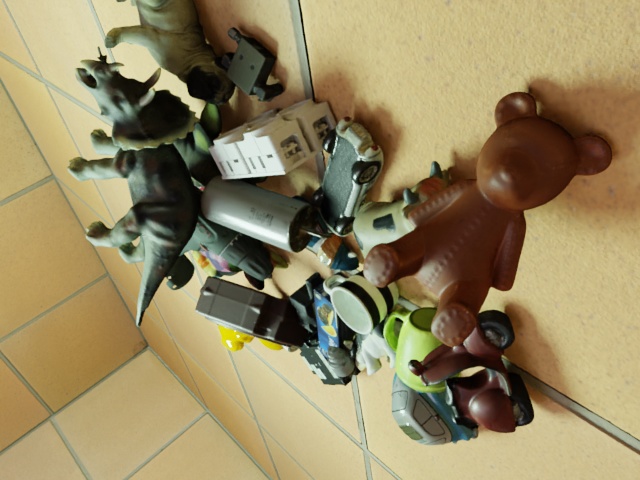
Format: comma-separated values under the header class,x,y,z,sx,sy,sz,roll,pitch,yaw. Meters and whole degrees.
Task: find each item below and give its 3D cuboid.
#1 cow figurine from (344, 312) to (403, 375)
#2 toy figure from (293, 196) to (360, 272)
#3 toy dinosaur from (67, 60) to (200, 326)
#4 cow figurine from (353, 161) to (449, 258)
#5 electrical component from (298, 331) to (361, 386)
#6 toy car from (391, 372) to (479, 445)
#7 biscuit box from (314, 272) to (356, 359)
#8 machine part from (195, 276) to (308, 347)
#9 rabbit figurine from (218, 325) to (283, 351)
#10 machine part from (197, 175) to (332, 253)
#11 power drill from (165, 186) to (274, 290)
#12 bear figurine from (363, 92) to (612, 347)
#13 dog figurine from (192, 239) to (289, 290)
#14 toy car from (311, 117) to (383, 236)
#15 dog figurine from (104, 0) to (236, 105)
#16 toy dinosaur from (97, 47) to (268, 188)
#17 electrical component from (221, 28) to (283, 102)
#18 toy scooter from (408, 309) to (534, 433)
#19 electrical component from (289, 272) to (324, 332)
class,x,y,z,sx,sy,sz,roll,pitch,yaw
cow figurine,0.089,0.171,0.906,0.098,0.068,0.167,57,150,6
toy figure,-0.001,-0.003,0.863,0.154,0.058,0.064,48,-169,8
toy dinosaur,-0.252,-0.067,0.812,0.192,0.131,0.404,-8,110,17
cow figurine,0.111,-0.019,0.640,0.127,0.085,0.195,56,154,-18
electrical component,0.012,0.242,1.123,0.115,0.058,0.134,58,153,-5
toy car,0.169,0.270,0.860,0.161,0.103,0.109,53,154,6
biscuit box,0.035,0.151,0.975,0.059,0.063,0.202,36,148,33
machine part,-0.130,0.147,1.079,0.201,0.087,0.201,15,168,25
rabbit figurine,-0.152,0.202,1.309,0.173,0.122,0.162,24,133,22
machine part,-0.093,-0.041,0.810,0.243,0.079,0.079,21,141,27
power drill,-0.212,0.016,0.941,0.232,0.086,0.207,48,137,-10
bear figurine,0.147,-0.023,0.474,0.120,0.132,0.195,42,126,15
dog figurine,-0.166,0.039,1.120,0.219,0.108,0.191,33,146,30
toy car,0.036,-0.077,0.717,0.074,0.056,0.201,50,152,22
dog figurine,-0.194,-0.311,0.795,0.190,0.121,0.172,25,125,-6
toy dinosaur,-0.210,-0.149,0.937,0.471,0.105,0.198,35,135,2
electrical component,-0.095,-0.238,0.752,0.102,0.045,0.078,39,121,21
toy scooter,0.191,0.179,0.688,0.075,0.135,0.183,-88,-22,-67
electrical component,-0.015,0.104,0.986,0.048,0.075,0.119,27,147,41
